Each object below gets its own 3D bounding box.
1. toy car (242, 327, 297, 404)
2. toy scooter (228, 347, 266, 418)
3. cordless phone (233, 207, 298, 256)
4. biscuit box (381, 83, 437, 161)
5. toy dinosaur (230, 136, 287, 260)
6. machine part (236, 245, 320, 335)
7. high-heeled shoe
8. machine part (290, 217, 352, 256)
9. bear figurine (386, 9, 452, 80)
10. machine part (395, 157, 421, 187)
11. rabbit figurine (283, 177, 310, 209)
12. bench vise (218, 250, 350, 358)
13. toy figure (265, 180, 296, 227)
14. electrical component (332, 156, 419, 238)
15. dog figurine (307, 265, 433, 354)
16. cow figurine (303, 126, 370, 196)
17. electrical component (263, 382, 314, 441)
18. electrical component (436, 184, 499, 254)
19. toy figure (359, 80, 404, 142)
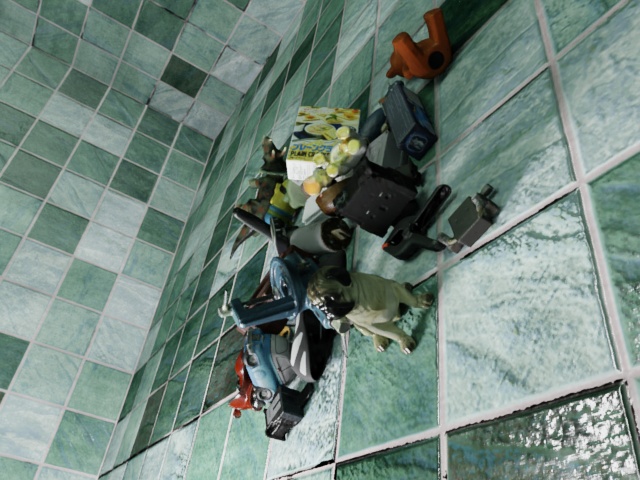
[{"bbox_3d":[-0.095,0.249,1.108,0.103,0.161,0.109,-14,27,2],"label":"toy car"},{"bbox_3d":[-0.165,0.330,1.232,0.135,0.075,0.184,-55,28,26],"label":"toy scooter"},{"bbox_3d":[-0.146,-0.022,1.423,0.088,0.184,0.147,-52,24,18],"label":"cordless phone"},{"bbox_3d":[0.178,-0.243,1.089,0.063,0.059,0.203,-50,25,30],"label":"biscuit box"},{"bbox_3d":[-0.179,-0.121,1.714,0.192,0.131,0.404,-3,70,67],"label":"toy dinosaur"},{"bbox_3d":[-0.096,0.122,1.199,0.201,0.087,0.201,-59,6,-35],"label":"machine part"},{"bbox_3d":[0.007,0.145,1.034,0.248,0.086,0.145,-66,24,8],"label":"high-heeled shoe"},{"bbox_3d":[-0.002,-0.004,1.215,0.243,0.079,0.079,-14,54,64],"label":"machine part"},{"bbox_3d":[0.198,-0.408,1.147,0.120,0.131,0.196,-36,29,1],"label":"bear figurine"},{"bbox_3d":[0.134,-0.099,1.027,0.139,0.084,0.039,-35,7,37],"label":"machine part"},{"bbox_3d":[-0.023,-0.149,1.422,0.159,0.121,0.170,-62,2,24],"label":"rabbit figurine"},{"bbox_3d":[-0.057,0.111,0.960,0.224,0.241,0.128,56,149,39],"label":"bench vise"},{"bbox_3d":[-0.103,-0.090,1.542,0.089,0.082,0.180,22,82,57],"label":"toy figure"},{"bbox_3d":[0.107,-0.072,0.961,0.115,0.134,0.058,-55,23,30],"label":"electrical component"},{"bbox_3d":[0.051,0.089,0.840,0.172,0.190,0.121,-20,48,63],"label":"dog figurine"},{"bbox_3d":[0.036,-0.164,1.172,0.167,0.068,0.098,-47,-19,20],"label":"cow figurine"},{"bbox_3d":[-0.061,0.321,1.037,0.119,0.048,0.075,-56,23,23],"label":"electrical component"},{"bbox_3d":[0.217,-0.030,0.787,0.102,0.045,0.078,-50,27,33],"label":"electrical component"},{"bbox_3d":[0.146,-0.288,1.217,0.154,0.064,0.058,-56,-15,9],"label":"toy figure"}]
